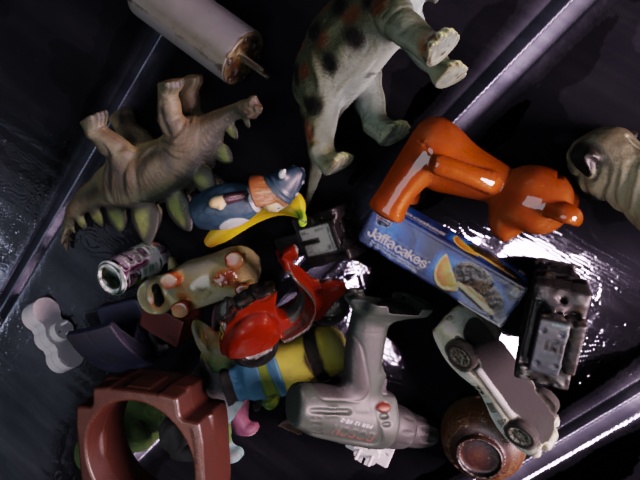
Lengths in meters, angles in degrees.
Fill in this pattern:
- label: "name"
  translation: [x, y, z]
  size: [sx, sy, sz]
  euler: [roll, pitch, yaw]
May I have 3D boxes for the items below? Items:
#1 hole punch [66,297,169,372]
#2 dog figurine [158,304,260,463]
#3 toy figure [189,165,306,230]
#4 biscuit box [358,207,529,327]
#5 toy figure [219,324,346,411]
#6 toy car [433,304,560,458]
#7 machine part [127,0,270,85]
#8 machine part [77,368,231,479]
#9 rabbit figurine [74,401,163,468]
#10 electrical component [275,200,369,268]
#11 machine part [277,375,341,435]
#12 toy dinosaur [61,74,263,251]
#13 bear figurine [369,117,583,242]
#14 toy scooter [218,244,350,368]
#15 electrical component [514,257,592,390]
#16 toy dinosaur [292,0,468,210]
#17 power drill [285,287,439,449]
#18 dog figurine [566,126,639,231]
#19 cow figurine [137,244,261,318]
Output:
- label: "hole punch"
  translation: [-0.338, 0.169, 0.890]
  size: [0.142, 0.092, 0.115]
  euler: [-16, 102, 22]
- label: "dog figurine"
  translation: [-0.173, 0.214, 0.821]
  size: [0.192, 0.108, 0.219]
  euler: [-6, 98, 20]
- label: "toy figure"
  translation: [-0.087, -0.052, 0.671]
  size: [0.155, 0.064, 0.057]
  euler: [-14, 115, 17]
- label: "biscuit box"
  translation: [0.148, 0.021, 0.653]
  size: [0.203, 0.063, 0.059]
  euler: [31, 113, 12]
- label: "toy figure"
  translation: [-0.047, 0.175, 0.734]
  size: [0.180, 0.089, 0.082]
  euler: [-18, 104, -10]
- label: "toy car"
  translation: [0.218, 0.169, 0.656]
  size: [0.201, 0.073, 0.056]
  euler: [53, 145, 1]
- label: "machine part"
  translation: [-0.160, -0.278, 0.691]
  size: [0.243, 0.079, 0.079]
  euler: [37, 116, 10]
- label: "machine part"
  translation: [-0.230, 0.288, 0.751]
  size: [0.201, 0.087, 0.201]
  euler: [1, 96, 18]
- label: "rabbit figurine"
  translation: [-0.340, 0.320, 0.886]
  size: [0.121, 0.170, 0.159]
  euler: [32, 114, 13]
- label: "electrical component"
  translation: [-0.001, -0.002, 0.715]
  size: [0.119, 0.048, 0.074]
  euler: [-18, 96, 44]
- label: "machine part"
  translation: [0.001, 0.243, 0.780]
  size: [0.084, 0.039, 0.139]
  euler: [36, 125, -29]
- label: "toy dinosaur"
  translation: [-0.254, -0.096, 0.771]
  size: [0.472, 0.105, 0.198]
  euler: [-15, 102, 33]
- label: "bear figurine"
  translation: [0.176, -0.048, 0.595]
  size: [0.196, 0.120, 0.132]
  euler: [33, 118, 6]
- label: "toy scooter"
  translation: [-0.056, 0.077, 0.685]
  size: [0.184, 0.075, 0.135]
  euler: [-25, 126, -8]
- label: "electrical component"
  translation: [0.253, 0.091, 0.589]
  size: [0.058, 0.134, 0.114]
  euler: [9, 106, 20]
- label: "toy dinosaur"
  translation: [0.041, -0.210, 0.608]
  size: [0.405, 0.131, 0.192]
  euler: [-40, 71, 37]
- label: "power drill"
  translation: [0.079, 0.169, 0.691]
  size: [0.232, 0.086, 0.207]
  euler: [10, 105, -23]
- label: "dog figurine"
  translation: [0.366, -0.060, 0.528]
  size: [0.172, 0.121, 0.190]
  euler: [-26, 71, -9]
- label: "cow figurine"
  translation: [-0.178, 0.058, 0.783]
  size: [0.195, 0.127, 0.085]
  euler: [-18, 98, 12]
